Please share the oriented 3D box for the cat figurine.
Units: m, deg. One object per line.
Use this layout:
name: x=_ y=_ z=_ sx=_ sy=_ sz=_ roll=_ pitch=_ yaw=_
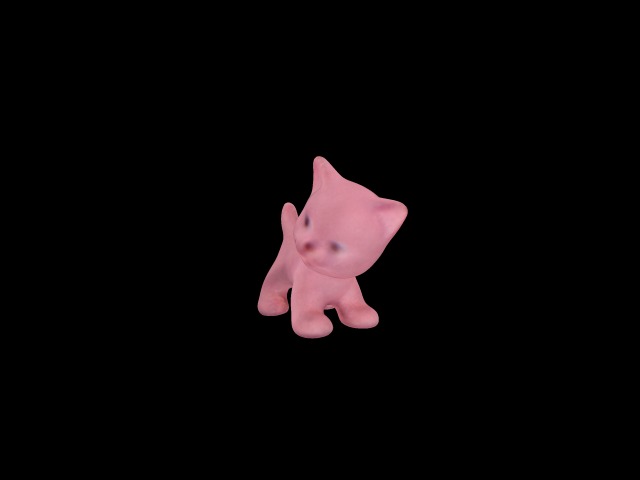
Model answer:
cat figurine: x=0.004 y=0.001 z=0.400 sx=0.067 sy=0.118 sz=0.127 roll=-4 pitch=7 yaw=-29
